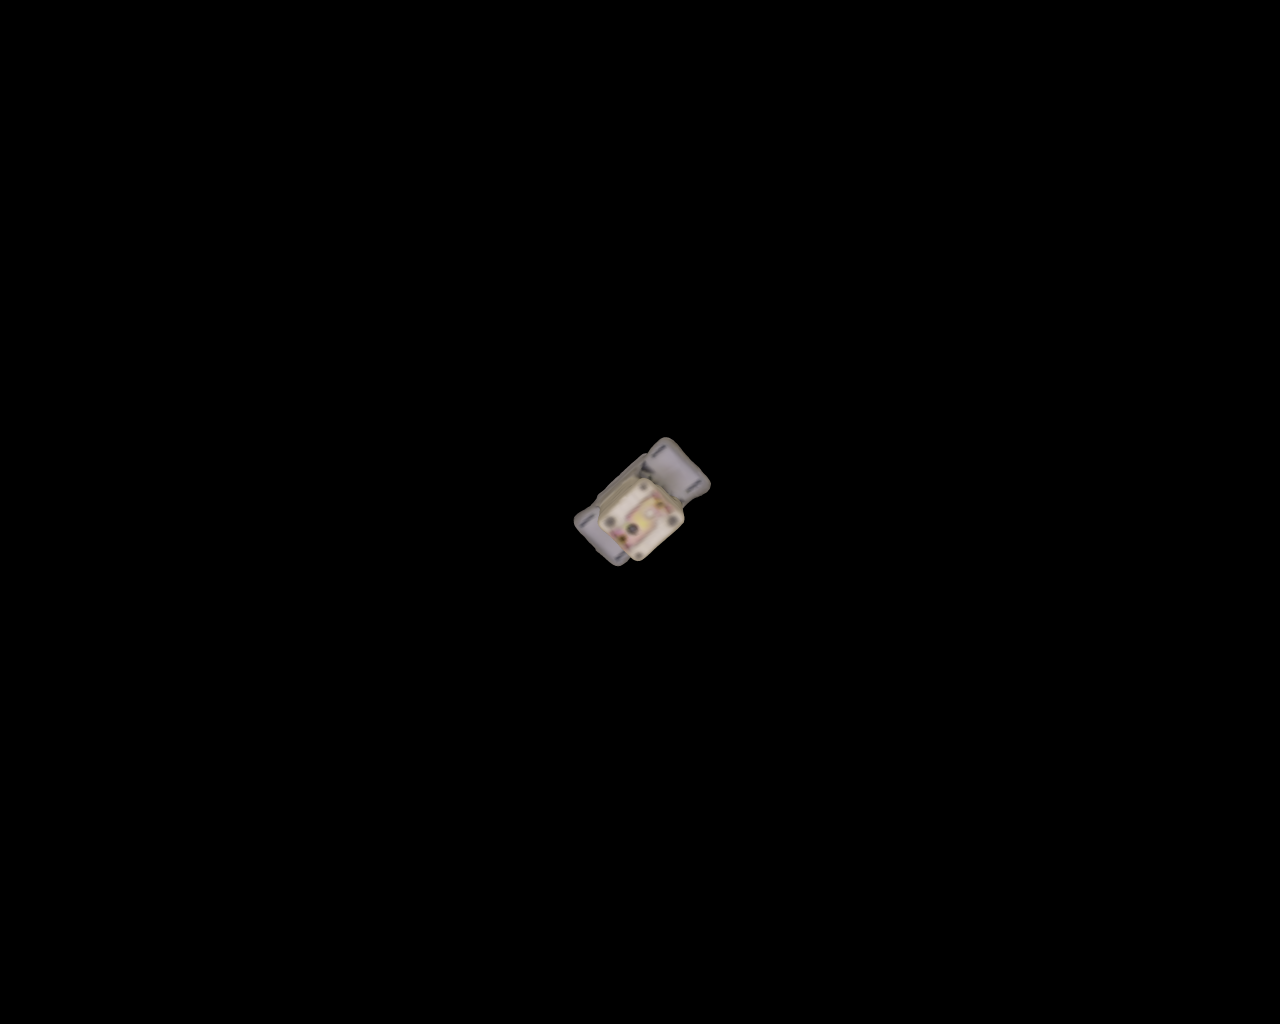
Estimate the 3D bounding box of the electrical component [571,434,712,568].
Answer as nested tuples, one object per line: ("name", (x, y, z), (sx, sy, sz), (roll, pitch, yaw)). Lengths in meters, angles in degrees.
("electrical component", (0.001, -0.003, 0.650), (0.081, 0.042, 0.064), (-43, 12, 11))
